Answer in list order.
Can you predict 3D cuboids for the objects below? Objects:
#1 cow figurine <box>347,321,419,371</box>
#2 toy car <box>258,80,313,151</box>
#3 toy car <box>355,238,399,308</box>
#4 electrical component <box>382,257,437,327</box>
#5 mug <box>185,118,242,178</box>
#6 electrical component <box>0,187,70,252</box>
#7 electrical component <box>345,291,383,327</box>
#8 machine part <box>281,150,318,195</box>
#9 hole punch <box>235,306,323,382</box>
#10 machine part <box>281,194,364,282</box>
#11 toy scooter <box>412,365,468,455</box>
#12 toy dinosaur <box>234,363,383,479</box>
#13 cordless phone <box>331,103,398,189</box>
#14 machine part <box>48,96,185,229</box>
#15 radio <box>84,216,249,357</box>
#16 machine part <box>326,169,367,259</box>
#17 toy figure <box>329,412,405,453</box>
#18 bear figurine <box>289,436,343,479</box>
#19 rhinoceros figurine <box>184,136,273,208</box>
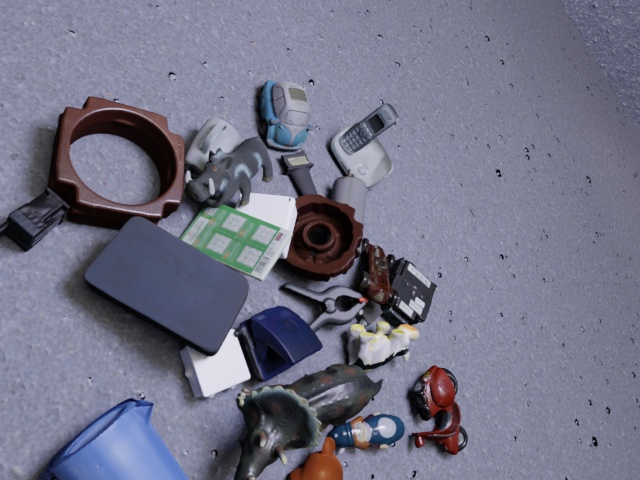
[{"bbox_3d":[0.131,0.219,1.090,0.167,0.068,0.098,2,103,-33],"label":"cow figurine"},{"bbox_3d":[-0.067,-0.278,1.147,0.109,0.103,0.161,3,71,-36],"label":"toy car"},{"bbox_3d":[0.121,0.061,1.125,0.089,0.053,0.202,30,29,-11],"label":"toy car"},{"bbox_3d":[0.187,0.122,1.185,0.115,0.058,0.134,41,53,-12],"label":"electrical component"},{"bbox_3d":[-0.204,-0.168,1.004,0.081,0.109,0.107,35,65,-9],"label":"mug"},{"bbox_3d":[-0.434,-0.018,0.791,0.047,0.075,0.119,44,48,-12],"label":"electrical component"},{"bbox_3d":[0.095,0.136,1.120,0.102,0.045,0.078,-28,87,-40],"label":"electrical component"},{"bbox_3d":[-0.031,-0.126,1.149,0.084,0.039,0.139,-21,82,-48],"label":"machine part"},{"bbox_3d":[-0.068,0.172,0.941,0.142,0.092,0.115,-14,78,-58],"label":"hole punch"},{"bbox_3d":[-0.002,-0.003,1.056,0.179,0.056,0.179,0,63,0],"label":"machine part"},{"bbox_3d":[0.235,0.358,1.110,0.135,0.075,0.184,-6,79,-36],"label":"toy scooter"},{"bbox_3d":[0.008,0.270,0.908,0.405,0.192,0.131,-14,81,-37],"label":"toy dinosaur"},{"bbox_3d":[0.126,-0.211,1.202,0.089,0.184,0.146,-35,93,-44],"label":"cordless phone"},{"bbox_3d":[-0.337,-0.122,0.898,0.201,0.087,0.201,10,64,-33],"label":"machine part"},{"bbox_3d":[-0.232,0.072,0.843,0.229,0.073,0.131,31,69,-3],"label":"radio"},{"bbox_3d":[0.056,-0.047,1.151,0.079,0.079,0.243,23,60,-26],"label":"machine part"},{"bbox_3d":[0.089,0.361,1.016,0.154,0.057,0.064,5,30,-32],"label":"toy figure"},{"bbox_3d":[-0.032,0.425,0.878,0.132,0.120,0.196,0,32,7],"label":"bear figurine"},{"bbox_3d":[-0.161,-0.119,0.969,0.073,0.112,0.190,25,48,26],"label":"rhinoceros figurine"}]
